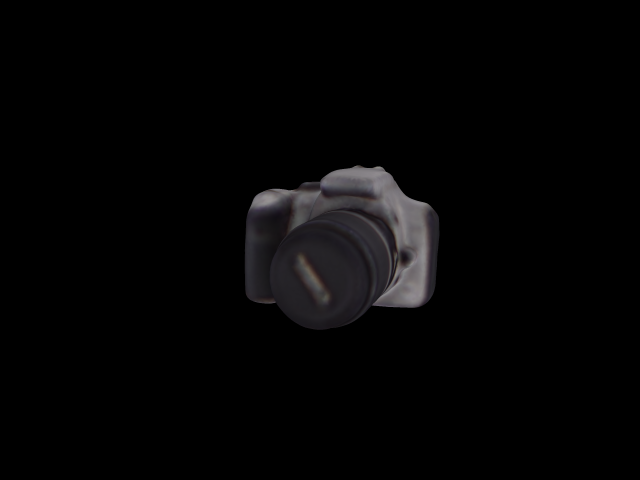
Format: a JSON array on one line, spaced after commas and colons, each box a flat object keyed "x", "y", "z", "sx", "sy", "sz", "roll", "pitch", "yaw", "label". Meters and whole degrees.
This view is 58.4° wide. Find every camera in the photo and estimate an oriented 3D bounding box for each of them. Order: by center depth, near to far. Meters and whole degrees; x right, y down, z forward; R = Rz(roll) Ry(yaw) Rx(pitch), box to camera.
[{"x": 0.004, "y": 0.001, "z": 0.400, "sx": 0.142, "sy": 0.101, "sz": 0.137, "roll": 4, "pitch": 12, "yaw": 19, "label": "camera"}]
